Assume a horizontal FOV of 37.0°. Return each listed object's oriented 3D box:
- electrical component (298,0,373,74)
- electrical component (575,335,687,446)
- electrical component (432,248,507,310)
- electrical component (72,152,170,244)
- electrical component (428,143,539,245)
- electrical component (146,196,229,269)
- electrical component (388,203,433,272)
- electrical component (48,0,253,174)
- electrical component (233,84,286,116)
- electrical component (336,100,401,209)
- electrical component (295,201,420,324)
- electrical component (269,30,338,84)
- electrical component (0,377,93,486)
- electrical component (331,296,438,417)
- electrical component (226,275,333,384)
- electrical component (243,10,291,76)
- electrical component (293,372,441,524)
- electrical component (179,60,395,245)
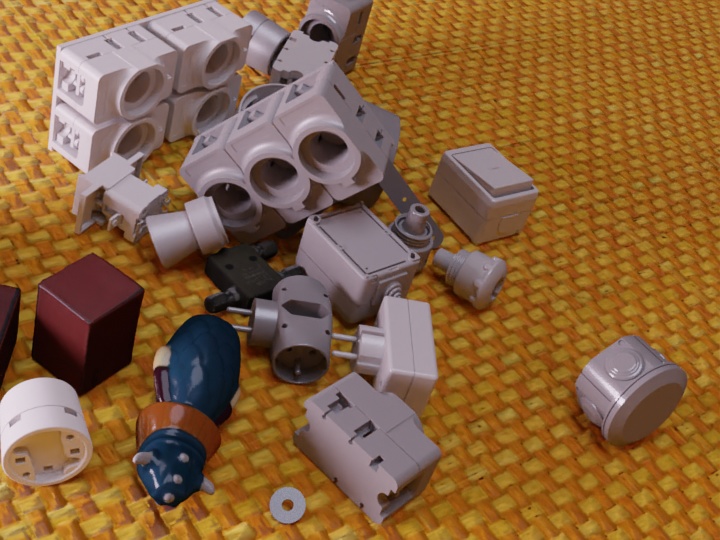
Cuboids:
[{"bbox_3d":[-0.030,-0.252,1.144,0.050,0.089,0.056,32,41,15],"label":"electrical component"},{"bbox_3d":[0.213,0.095,0.846,0.080,0.080,0.051,-12,43,-32],"label":"electrical component"},{"bbox_3d":[0.093,0.002,0.934,0.062,0.048,0.048,29,40,21],"label":"electrical component"},{"bbox_3d":[-0.196,-0.058,0.889,0.064,0.042,0.081,30,41,8],"label":"electrical component"},{"bbox_3d":[0.114,-0.080,1.024,0.062,0.061,0.096,-14,50,-34],"label":"electrical component"},{"bbox_3d":[-0.138,-0.031,0.863,0.055,0.045,0.045,-21,48,-5],"label":"electrical component"},{"bbox_3d":[0.044,-0.029,0.935,0.043,0.062,0.043,11,40,-10],"label":"electrical component"},{"bbox_3d":[-0.183,-0.165,0.969,0.060,0.105,0.186,36,42,20],"label":"electrical component"},{"bbox_3d":[-0.077,-0.127,1.019,0.099,0.064,0.099,11,53,-15],"label":"electrical component"},{"bbox_3d":[-0.003,-0.107,0.980,0.064,0.099,0.099,16,39,-13],"label":"electrical component"},{"bbox_3d":[0.000,0.000,0.884,0.062,0.061,0.096,-19,52,-37],"label":"electrical component"},{"bbox_3d":[-0.061,-0.193,1.090,0.050,0.055,0.089,19,39,0],"label":"electrical component"},{"bbox_3d":[-0.203,0.102,0.690,0.055,0.055,0.047,-2,40,-24],"label":"electrical component"},{"bbox_3d":[0.015,0.063,0.828,0.076,0.047,0.083,10,40,-11],"label":"electrical component"},{"bbox_3d":[-0.063,0.042,0.823,0.079,0.043,0.077,9,40,-12],"label":"electrical component"},{"bbox_3d":[-0.102,-0.236,1.126,0.047,0.055,0.055,31,40,9],"label":"electrical component"},{"bbox_3d":[0.007,0.121,0.754,0.089,0.050,0.056,40,44,24],"label":"electrical component"},{"bbox_3d":[-0.061,-0.090,0.880,0.089,0.150,0.061,50,32,-27],"label":"electrical component"}]
